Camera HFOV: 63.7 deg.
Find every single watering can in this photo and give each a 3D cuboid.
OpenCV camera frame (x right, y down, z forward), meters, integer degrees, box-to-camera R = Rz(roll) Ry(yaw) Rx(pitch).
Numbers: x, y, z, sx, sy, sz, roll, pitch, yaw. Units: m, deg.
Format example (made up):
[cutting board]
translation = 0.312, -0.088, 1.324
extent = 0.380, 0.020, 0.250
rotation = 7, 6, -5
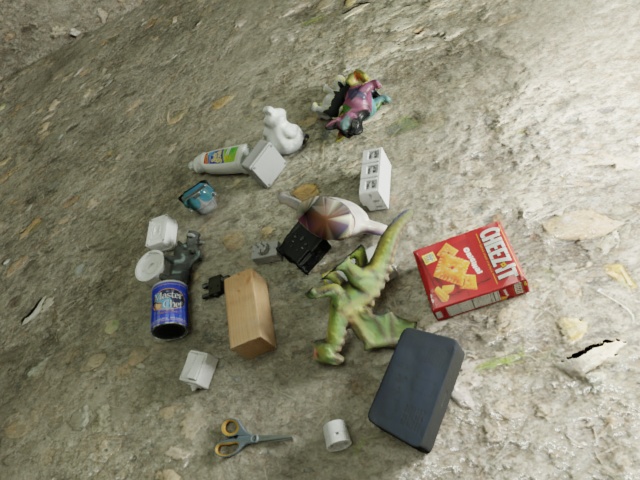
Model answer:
[watering can]
translation = 0.004, -0.067, 1.337
extent = 0.349, 0.224, 0.103
rotation = 17, 97, 20

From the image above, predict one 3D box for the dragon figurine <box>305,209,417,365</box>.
[dragon figurine]
translation = 0.125, 0.137, 1.207
extent = 0.409, 0.122, 0.244
rotation = -39, 81, 4

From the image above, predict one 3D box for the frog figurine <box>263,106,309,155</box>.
[frog figurine]
translation = -0.126, -0.349, 1.640
extent = 0.138, 0.156, 0.124
rotation = 18, 71, 35
